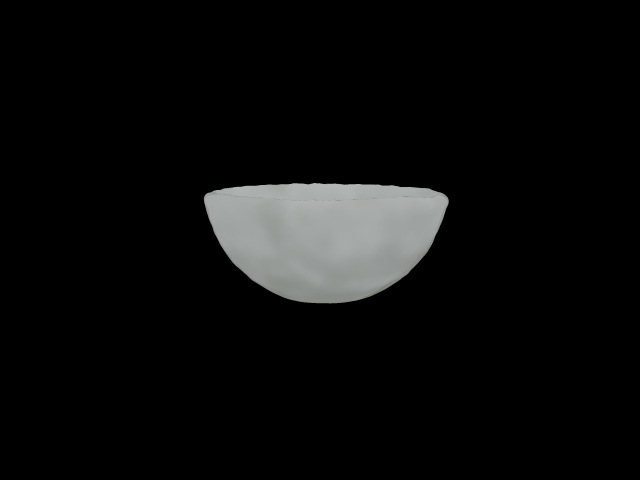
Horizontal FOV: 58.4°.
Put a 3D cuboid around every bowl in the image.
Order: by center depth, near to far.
[{"bbox_3d":[0.004,0.001,0.400,0.167,0.075,0.167,0,9,0],"label":"bowl"}]
